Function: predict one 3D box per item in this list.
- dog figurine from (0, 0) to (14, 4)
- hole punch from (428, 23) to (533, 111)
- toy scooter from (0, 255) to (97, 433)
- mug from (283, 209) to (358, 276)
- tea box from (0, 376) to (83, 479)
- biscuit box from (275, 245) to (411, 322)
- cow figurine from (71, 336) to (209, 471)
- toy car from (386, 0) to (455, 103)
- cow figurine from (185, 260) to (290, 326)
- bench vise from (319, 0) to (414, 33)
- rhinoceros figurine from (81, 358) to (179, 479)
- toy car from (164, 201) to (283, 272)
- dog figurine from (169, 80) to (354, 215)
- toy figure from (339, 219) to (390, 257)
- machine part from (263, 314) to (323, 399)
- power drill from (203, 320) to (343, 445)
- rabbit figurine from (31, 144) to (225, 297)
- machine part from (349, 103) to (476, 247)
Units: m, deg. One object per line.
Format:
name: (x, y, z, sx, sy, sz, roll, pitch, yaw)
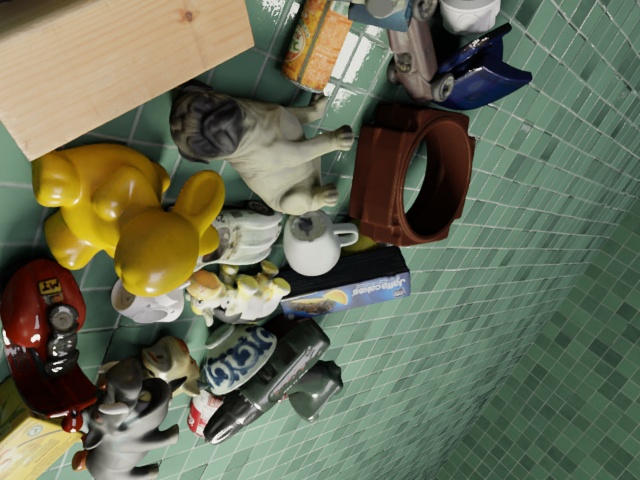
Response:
dog figurine: (-0.205, -0.243, 0.292, 0.219, 0.109, 0.191, 11, 112, -58)
hole punch: (0.216, -0.229, 0.752, 0.116, 0.142, 0.092, -31, 99, -32)
toy scooter: (-0.269, 0.113, 0.539, 0.075, 0.135, 0.183, -13, 131, -42)
mug: (-0.002, -0.002, 0.738, 0.110, 0.081, 0.107, -5, 163, 3)
tea box: (-0.375, 0.248, 0.611, 0.169, 0.068, 0.098, -43, 147, -12)
biscuit box: (0.036, 0.067, 0.829, 0.203, 0.063, 0.059, -12, 134, -2)
cow figurine: (-0.238, 0.216, 0.724, 0.127, 0.086, 0.195, 26, 100, -50)
toy car: (0.108, -0.242, 0.659, 0.053, 0.089, 0.202, -49, 148, -7)
cow figurine: (-0.126, 0.078, 0.735, 0.167, 0.068, 0.098, 7, 124, -51)
bench vise: (0.073, -0.313, 0.458, 0.240, 0.129, 0.223, 101, 13, -59)
rhinoceros figurine: (-0.223, 0.209, 0.616, 0.112, 0.073, 0.190, 6, 127, -25)
toy car: (-0.126, -0.003, 0.660, 0.201, 0.056, 0.073, -7, 128, -45)
dog figurine: (-0.081, -0.090, 0.606, 0.190, 0.121, 0.172, -6, 126, -28)
toy figure: (0.074, 0.039, 0.910, 0.089, 0.082, 0.180, -34, 146, -24)
machine part: (-0.065, 0.205, 0.938, 0.179, 0.056, 0.179, -30, 141, -28)
power drill: (-0.059, 0.237, 0.857, 0.232, 0.086, 0.207, -49, 142, -1)
rabbit figurine: (-0.166, -0.009, 0.504, 0.162, 0.173, 0.121, -11, 127, -38)
machine part: (0.144, -0.096, 0.801, 0.201, 0.087, 0.201, -7, 112, -45)
